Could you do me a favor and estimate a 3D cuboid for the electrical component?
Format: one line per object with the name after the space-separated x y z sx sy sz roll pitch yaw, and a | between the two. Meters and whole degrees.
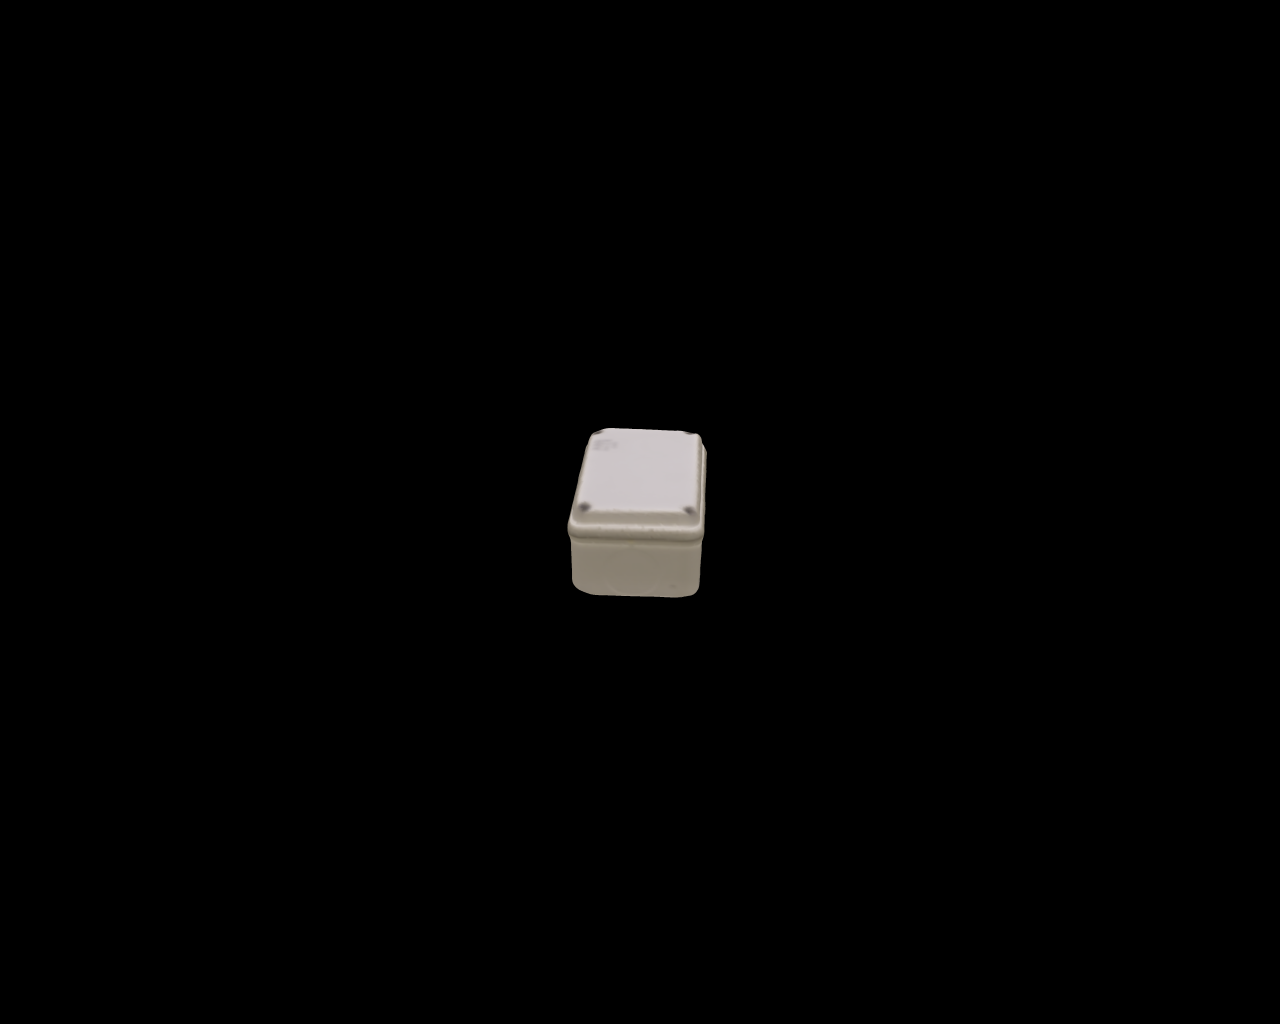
0.001 -0.003 0.650 0.078 0.057 0.113 2 31 3 | electrical component
